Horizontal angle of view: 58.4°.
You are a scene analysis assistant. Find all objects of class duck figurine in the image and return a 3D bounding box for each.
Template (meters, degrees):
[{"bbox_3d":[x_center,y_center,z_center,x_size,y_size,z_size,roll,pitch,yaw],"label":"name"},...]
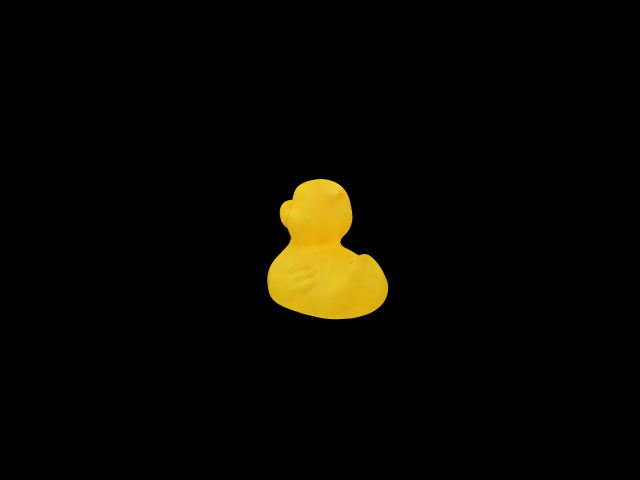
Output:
[{"bbox_3d":[0.004,0.001,0.400,0.078,0.086,0.104,-11,19,-34],"label":"duck figurine"}]
